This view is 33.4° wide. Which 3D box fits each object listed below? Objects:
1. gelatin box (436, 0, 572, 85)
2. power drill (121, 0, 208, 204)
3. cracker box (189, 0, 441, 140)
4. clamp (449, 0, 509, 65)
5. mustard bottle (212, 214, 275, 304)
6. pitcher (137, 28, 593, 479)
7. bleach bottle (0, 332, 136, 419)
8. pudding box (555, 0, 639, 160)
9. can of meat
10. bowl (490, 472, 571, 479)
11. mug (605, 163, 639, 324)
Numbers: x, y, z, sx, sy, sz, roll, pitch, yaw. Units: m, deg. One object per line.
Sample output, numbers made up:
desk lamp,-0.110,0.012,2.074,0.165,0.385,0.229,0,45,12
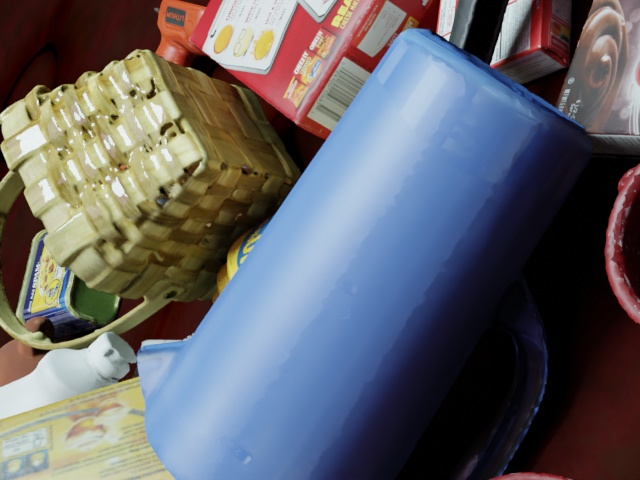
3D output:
gelatin box,0.108,-0.126,0.640,0.089,0.030,0.073,-18,57,48
power drill,-0.131,-0.108,0.914,0.185,0.057,0.188,31,96,55
cracker box,0.005,-0.172,0.766,0.164,0.072,0.214,-58,35,8
clamp,0.102,-0.174,0.568,0.165,0.036,0.210,-34,63,41
mustard bottle,-0.005,0.000,0.677,0.192,0.058,0.096,-35,20,38
pitcher,0.034,0.030,0.529,0.243,0.149,0.145,-58,39,14
bleach bottle,-0.230,0.152,0.730,0.251,0.102,0.068,-42,50,8
pudding box,0.173,-0.095,0.528,0.090,0.039,0.113,10,78,55
can of meat,-0.216,0.033,0.943,0.084,0.057,0.102,-17,58,44
bowl,0.096,0.184,0.449,0.162,0.055,0.162,-30,48,40
mug,0.171,0.003,0.436,0.093,0.081,0.117,-60,36,7
